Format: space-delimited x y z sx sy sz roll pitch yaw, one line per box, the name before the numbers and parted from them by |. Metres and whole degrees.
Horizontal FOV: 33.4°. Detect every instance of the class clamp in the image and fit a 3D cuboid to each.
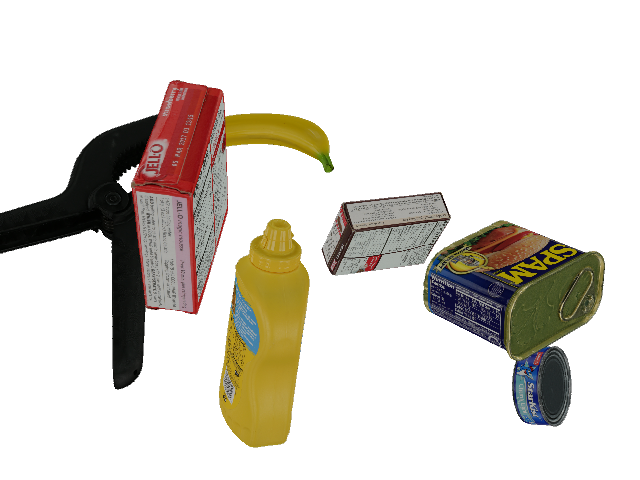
clamp | -0.132 -0.009 0.709 0.165 0.209 0.036 37 -30 13

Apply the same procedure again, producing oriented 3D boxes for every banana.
banana | -0.071 -0.124 1.266 0.198 0.037 0.069 8 40 16

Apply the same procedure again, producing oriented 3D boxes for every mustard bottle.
mustard bottle | -0.045 0.069 0.877 0.058 0.192 0.096 -2 32 -18

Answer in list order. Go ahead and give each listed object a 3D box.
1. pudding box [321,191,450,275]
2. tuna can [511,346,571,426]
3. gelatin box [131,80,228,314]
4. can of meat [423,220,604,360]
pudding box | 0.067 -0.007 1.100 0.113 0.039 0.090 -9 -31 -21
tuna can | 0.240 0.157 1.154 0.034 0.086 0.085 -3 -2 35
gelatin box | -0.067 -0.020 0.517 0.030 0.073 0.089 7 -42 4
can of meat | 0.135 0.031 0.755 0.101 0.057 0.084 -23 33 -34
